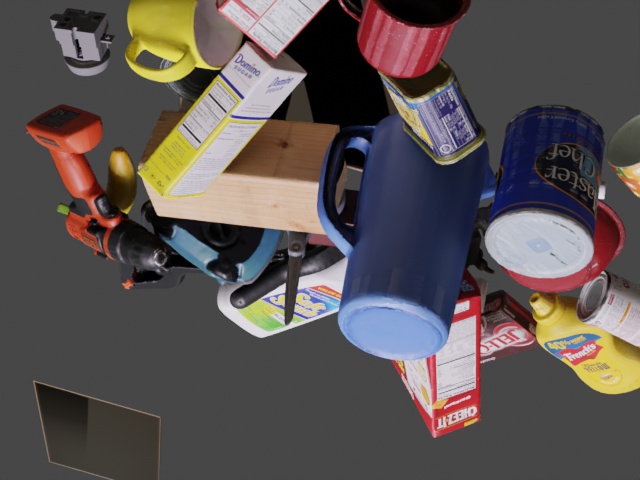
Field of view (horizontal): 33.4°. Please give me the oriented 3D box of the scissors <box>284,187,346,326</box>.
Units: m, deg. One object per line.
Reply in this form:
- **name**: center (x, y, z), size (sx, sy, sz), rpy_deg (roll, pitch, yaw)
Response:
- **scissors**: center (-0.008, 0.001, 1.187), size (0.096, 0.202, 0.016), rpy_deg (-12, 145, -1)

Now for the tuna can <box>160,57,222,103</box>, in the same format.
- **tuna can**: center (-0.122, -0.179, 1.110), size (0.086, 0.033, 0.086), rpy_deg (11, 146, 8)

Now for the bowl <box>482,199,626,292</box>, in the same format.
- **bowl**: center (0.258, 0.011, 1.196), size (0.162, 0.055, 0.162), rpy_deg (11, 145, 8)

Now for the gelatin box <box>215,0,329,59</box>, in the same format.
- **gelatin box**: center (-0.041, -0.224, 0.984), size (0.073, 0.030, 0.089), rpy_deg (37, 110, -26)

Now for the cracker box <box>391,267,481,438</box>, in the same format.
- **cracker box**: center (0.127, 0.094, 1.237), size (0.072, 0.164, 0.214), rpy_deg (-17, 132, -10)

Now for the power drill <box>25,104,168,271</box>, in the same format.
- **power drill**: center (-0.259, -0.057, 1.239), size (0.185, 0.057, 0.187), rpy_deg (19, 135, 43)

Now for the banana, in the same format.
- **banana**: center (-0.270, -0.053, 1.344), size (0.069, 0.037, 0.198), rpy_deg (32, 143, -21)

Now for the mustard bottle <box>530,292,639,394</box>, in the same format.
- **mustard bottle**: center (0.324, 0.120, 1.317), size (0.191, 0.058, 0.096), rpy_deg (38, 144, -27)

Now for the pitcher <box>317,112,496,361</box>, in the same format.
- **pitcher**: center (0.082, -0.008, 1.077), size (0.149, 0.242, 0.145), rpy_deg (-7, 138, 28)

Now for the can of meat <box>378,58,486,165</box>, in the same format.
- **can of meat**: center (0.104, -0.134, 1.023), size (0.057, 0.102, 0.084), rpy_deg (-34, 129, -1)

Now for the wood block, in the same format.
- **wood block**: center (-0.083, -0.077, 1.187), size (0.206, 0.090, 0.090), rpy_deg (7, 144, 15)

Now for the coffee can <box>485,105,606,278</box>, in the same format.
- **coffee can**: center (0.224, -0.048, 1.052), size (0.103, 0.140, 0.103), rpy_deg (11, 145, 8)

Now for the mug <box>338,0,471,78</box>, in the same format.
- **mug**: center (0.068, -0.204, 0.952), size (0.117, 0.093, 0.082), rpy_deg (23, 150, 3)

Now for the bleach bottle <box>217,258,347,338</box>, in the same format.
- **bleach bottle**: center (-0.012, 0.055, 1.366), size (0.251, 0.068, 0.102), rpy_deg (-21, 131, 39)

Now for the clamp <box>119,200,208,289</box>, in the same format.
- **clamp**: center (-0.199, 0.028, 1.427), size (0.164, 0.036, 0.210), rpy_deg (30, 145, -18)

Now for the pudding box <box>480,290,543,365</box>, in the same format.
- **pudding box**: center (0.217, 0.114, 1.369), size (0.090, 0.039, 0.114), rpy_deg (38, 140, -27)

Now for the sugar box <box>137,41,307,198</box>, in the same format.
- **sugar box**: center (-0.097, -0.118, 1.069), size (0.048, 0.093, 0.176), rpy_deg (44, 107, 12)

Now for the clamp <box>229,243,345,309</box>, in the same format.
- **clamp**: center (-0.033, 0.031, 1.294), size (0.172, 0.120, 0.039), rpy_deg (-22, 115, 26)

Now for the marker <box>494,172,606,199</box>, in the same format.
- **marker**: center (0.242, -0.059, 1.137), size (0.121, 0.020, 0.020), rpy_deg (6, 144, 16)

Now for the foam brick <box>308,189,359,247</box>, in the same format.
- **foam brick**: center (0.027, -0.025, 1.245), size (0.078, 0.053, 0.051), rpy_deg (7, 144, 12)

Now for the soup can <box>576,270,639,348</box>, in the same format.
- **soup can**: center (0.360, 0.084, 1.243), size (0.102, 0.068, 0.069), rpy_deg (24, 145, -9)
